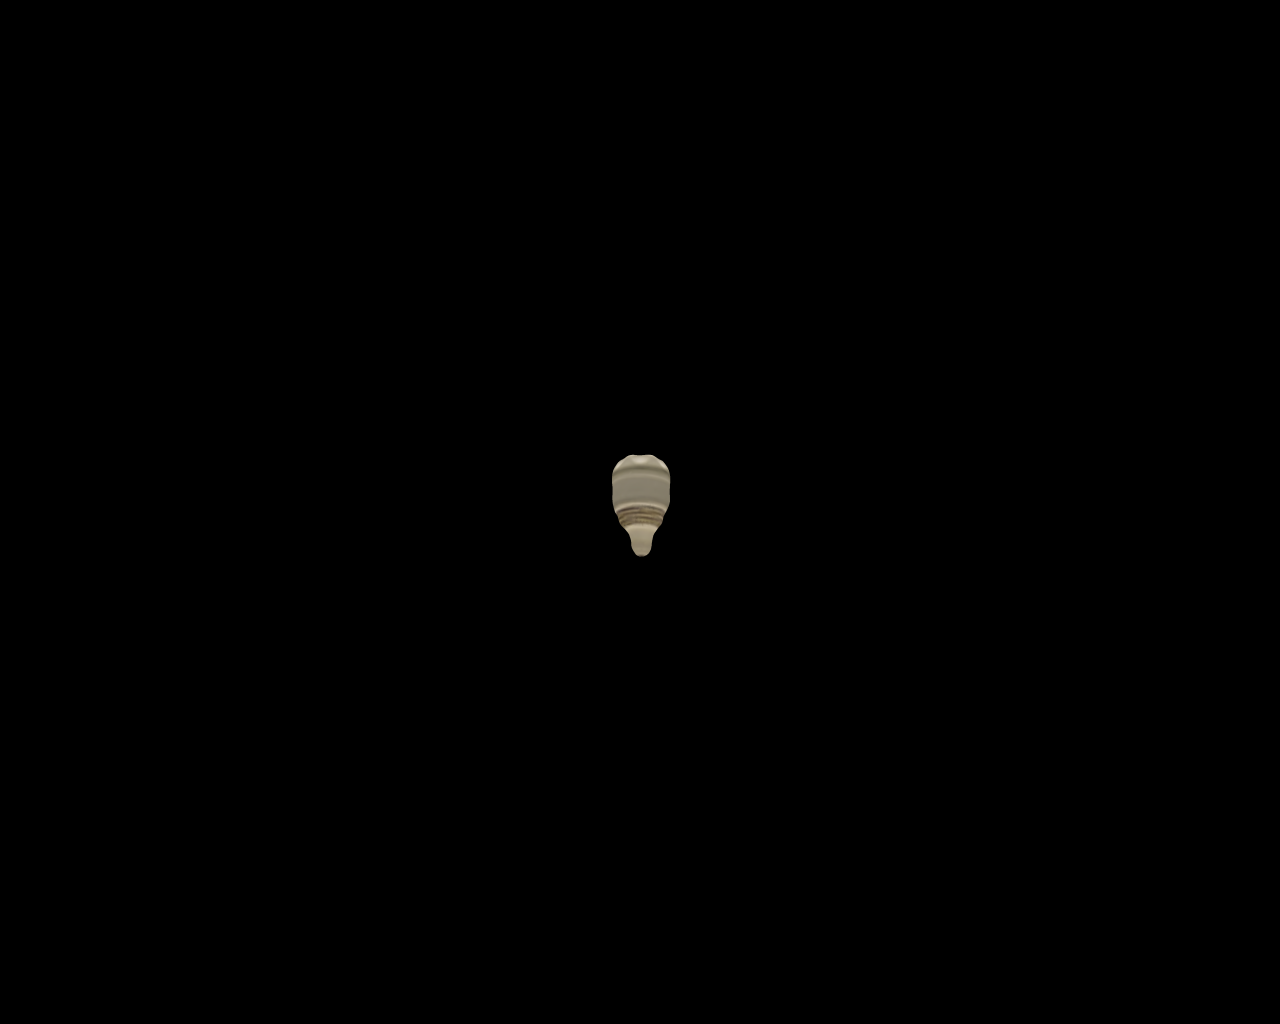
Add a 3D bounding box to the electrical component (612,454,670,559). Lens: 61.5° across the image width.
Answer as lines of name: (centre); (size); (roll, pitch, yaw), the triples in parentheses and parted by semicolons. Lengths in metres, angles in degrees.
electrical component: (0.001, -0.003, 0.650); (0.035, 0.061, 0.035); (0, -16, 0)
